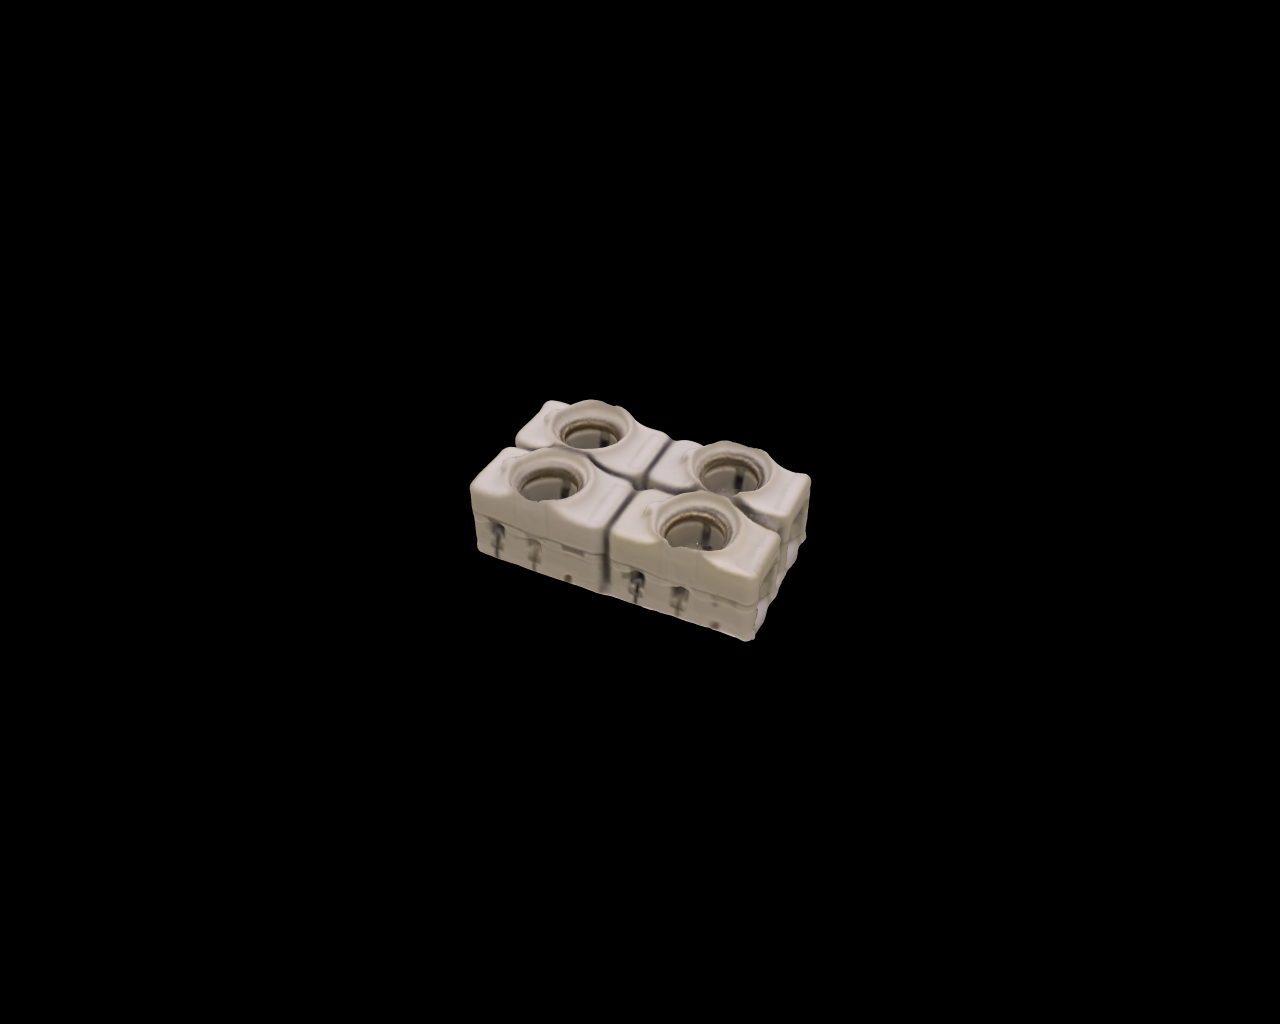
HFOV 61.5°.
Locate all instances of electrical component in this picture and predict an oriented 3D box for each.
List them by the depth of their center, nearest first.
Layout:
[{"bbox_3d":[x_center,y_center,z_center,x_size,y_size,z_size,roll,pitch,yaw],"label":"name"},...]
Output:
[{"bbox_3d":[0.001,-0.003,0.650,0.186,0.060,0.106,18,44,19],"label":"electrical component"}]
